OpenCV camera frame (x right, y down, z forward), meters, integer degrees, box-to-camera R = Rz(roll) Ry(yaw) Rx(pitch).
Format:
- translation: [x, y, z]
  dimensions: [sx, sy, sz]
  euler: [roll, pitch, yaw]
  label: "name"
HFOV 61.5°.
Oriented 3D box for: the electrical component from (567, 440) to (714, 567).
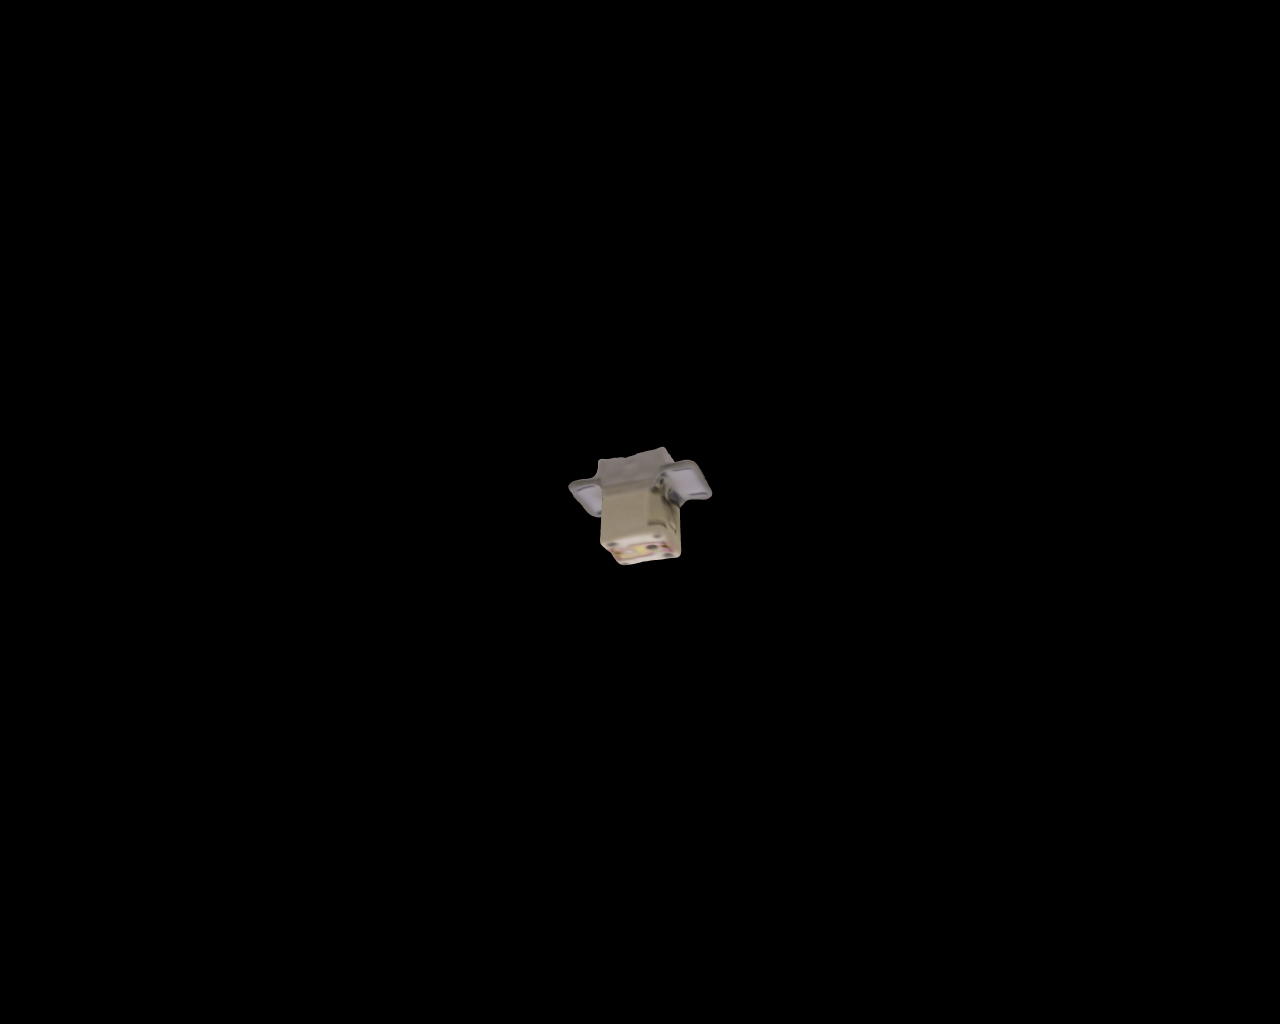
- translation: [0.001, -0.003, 0.650]
  dimensions: [0.081, 0.064, 0.042]
  euler: [-11, -32, 18]
  label: "electrical component"
